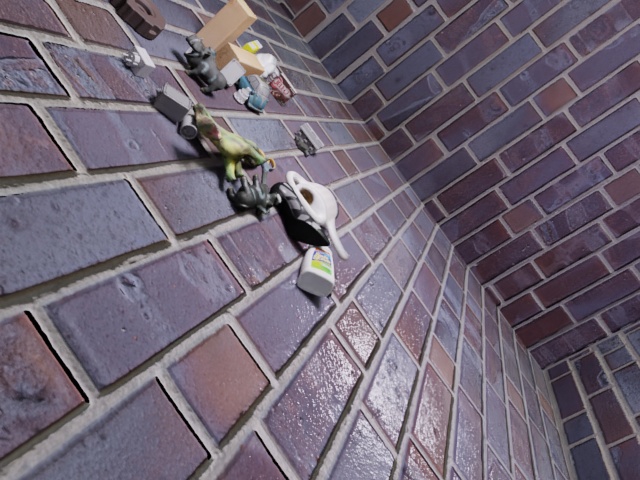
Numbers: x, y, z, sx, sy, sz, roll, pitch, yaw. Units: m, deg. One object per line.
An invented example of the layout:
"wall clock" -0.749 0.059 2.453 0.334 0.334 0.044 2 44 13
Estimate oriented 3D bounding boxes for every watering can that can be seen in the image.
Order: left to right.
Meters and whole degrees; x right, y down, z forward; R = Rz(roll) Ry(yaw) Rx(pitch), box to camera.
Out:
"watering can" 0.005 -0.086 1.712 0.349 0.103 0.226 55 20 6

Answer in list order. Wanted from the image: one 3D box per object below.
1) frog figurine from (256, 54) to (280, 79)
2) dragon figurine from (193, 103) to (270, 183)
"frog figurine" -0.253 -0.723 2.152 0.138 0.121 0.161 26 21 22
"dragon figurine" -0.259 -0.289 1.444 0.241 0.122 0.414 54 4 -11
